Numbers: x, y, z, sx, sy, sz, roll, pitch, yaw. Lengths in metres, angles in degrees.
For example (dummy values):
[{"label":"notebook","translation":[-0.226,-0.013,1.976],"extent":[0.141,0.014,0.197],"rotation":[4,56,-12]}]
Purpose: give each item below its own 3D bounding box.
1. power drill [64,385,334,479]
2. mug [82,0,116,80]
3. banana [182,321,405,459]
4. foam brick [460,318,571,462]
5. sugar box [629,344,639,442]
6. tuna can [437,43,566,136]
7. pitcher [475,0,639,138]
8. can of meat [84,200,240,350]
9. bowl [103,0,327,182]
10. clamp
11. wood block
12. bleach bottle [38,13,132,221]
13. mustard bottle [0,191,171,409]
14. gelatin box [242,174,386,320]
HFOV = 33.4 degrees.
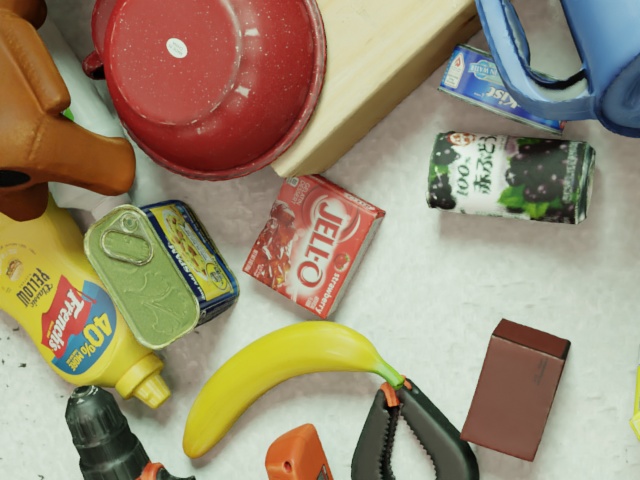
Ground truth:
[{"label":"power drill","translation":[-0.086,0.181,0.789],"extent":[0.188,0.057,0.184],"rotation":[-8,115,23]},{"label":"mug","translation":[-0.120,-0.145,0.764],"extent":[0.117,0.081,0.093],"rotation":[-21,91,20]},{"label":"banana","translation":[-0.035,0.104,0.784],"extent":[0.198,0.037,0.069],"rotation":[-24,72,29]},{"label":"foam brick","translation":[0.134,0.102,0.729],"extent":[0.053,0.051,0.078],"rotation":[19,103,14]},{"label":"sugar box","translation":[0.235,0.080,0.626],"extent":[0.093,0.176,0.048],"rotation":[-28,86,20]},{"label":"tuna can","translation":[0.121,-0.097,0.688],"extent":[0.086,0.086,0.034],"rotation":[23,102,14]},{"label":"pitcher","translation":[0.166,-0.183,0.581],"extent":[0.145,0.149,0.243],"rotation":[-48,51,51]},{"label":"can of meat","translation":[-0.113,0.021,0.783],"extent":[0.057,0.083,0.102],"rotation":[-33,87,20]},{"label":"bowl","translation":[-0.079,-0.117,0.674],"extent":[0.162,0.055,0.162],"rotation":[2,95,21]},{"label":"clamp","translation":[0.066,0.205,0.774],"extent":[0.165,0.036,0.210],"rotation":[-19,89,20]},{"label":"wood block","translation":[0.035,-0.142,0.708],"extent":[0.206,0.090,0.090],"rotation":[-42,82,19]},{"label":"bleach bottle","translation":[-0.228,-0.112,0.817],"extent":[0.103,0.068,0.251],"rotation":[-35,88,19]},{"label":"mustard bottle","translation":[-0.186,0.056,0.827],"extent":[0.192,0.058,0.096],"rotation":[45,110,8]},{"label":"gelatin box","translation":[-0.005,0.001,0.773],"extent":[0.073,0.030,0.089],"rotation":[30,106,12]}]
